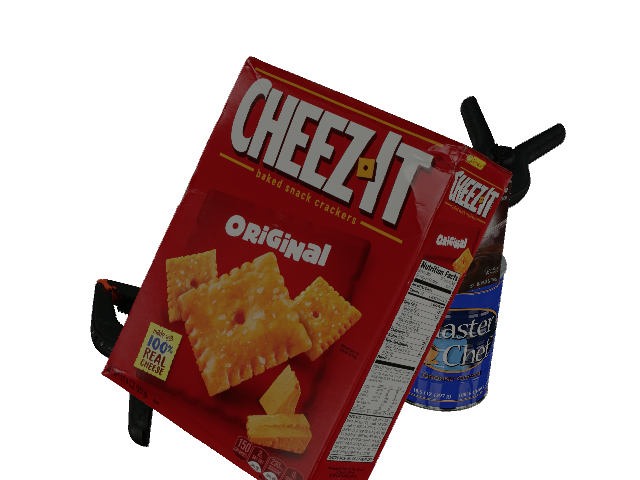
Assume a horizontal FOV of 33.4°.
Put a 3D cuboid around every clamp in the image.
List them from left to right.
[{"bbox_3d":[-0.140,0.095,0.991,0.164,0.036,0.210,-16,39,-30],"label":"clamp"},{"bbox_3d":[0.186,-0.093,1.165,0.120,0.039,0.171,22,49,18],"label":"clamp"}]

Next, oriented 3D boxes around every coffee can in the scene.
[{"bbox_3d":[0.120,0.078,1.031,0.103,0.140,0.103,3,25,-2],"label":"coffee can"}]

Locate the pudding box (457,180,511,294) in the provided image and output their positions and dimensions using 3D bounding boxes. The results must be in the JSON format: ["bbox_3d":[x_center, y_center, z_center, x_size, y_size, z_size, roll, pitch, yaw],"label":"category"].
[{"bbox_3d":[0.089,-0.001,0.815,0.113,0.090,0.039,-15,33,-29],"label":"pudding box"}]

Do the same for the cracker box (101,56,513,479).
[{"bbox_3d":[-0.014,0.021,0.616,0.164,0.214,0.072,27,5,33],"label":"cracker box"}]
